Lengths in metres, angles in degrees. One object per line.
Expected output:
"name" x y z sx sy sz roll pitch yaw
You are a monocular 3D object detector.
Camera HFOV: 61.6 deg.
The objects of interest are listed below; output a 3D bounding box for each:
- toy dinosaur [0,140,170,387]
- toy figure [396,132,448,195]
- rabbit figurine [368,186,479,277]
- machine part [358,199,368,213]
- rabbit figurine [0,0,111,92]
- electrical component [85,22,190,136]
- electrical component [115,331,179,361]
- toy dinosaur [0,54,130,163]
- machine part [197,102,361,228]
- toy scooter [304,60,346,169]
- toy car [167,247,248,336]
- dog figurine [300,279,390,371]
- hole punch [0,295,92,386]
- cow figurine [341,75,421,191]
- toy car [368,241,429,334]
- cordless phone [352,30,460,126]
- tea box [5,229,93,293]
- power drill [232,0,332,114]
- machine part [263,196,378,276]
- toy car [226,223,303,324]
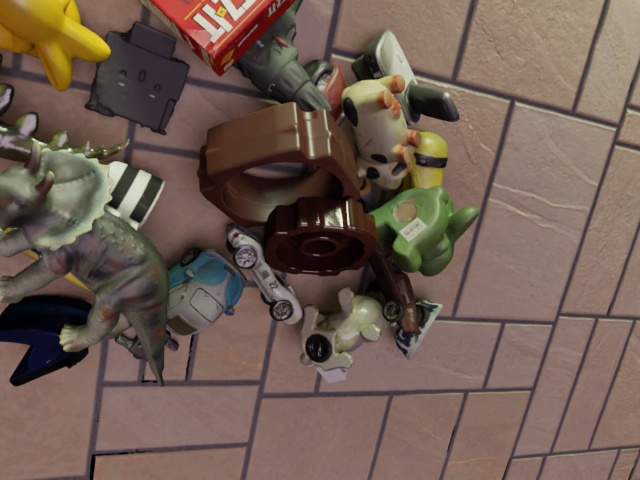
"toy dinosaur" -0.275 0.036 0.689 0.192 0.131 0.404 -32 129 11
"toy figure" 0.178 -0.098 0.942 0.089 0.082 0.180 -11 109 -16
"rabbit figurine" 0.173 -0.012 0.883 0.159 0.121 0.170 -47 141 -5
"machine part" 0.018 -0.027 0.901 0.139 0.039 0.084 -29 108 19
"rabbit figurine" -0.337 -0.256 0.627 0.122 0.173 0.162 -40 113 -10
"electrical component" -0.248 -0.224 0.738 0.115 0.058 0.134 15 101 -28
"electrical component" -0.278 0.165 0.871 0.094 0.021 0.063 38 90 -28
"toy dinosaur" -0.475 -0.163 0.619 0.471 0.105 0.198 24 104 -24
"machine part" -0.055 -0.098 0.771 0.202 0.087 0.200 -15 154 17
"toy scooter" -0.010 -0.179 0.842 0.135 0.075 0.184 39 91 -31
"toy car" -0.197 0.091 0.813 0.162 0.103 0.109 -28 121 20
"dog figurine" 0.060 0.149 0.950 0.172 0.190 0.121 -29 79 22
"hole punch" -0.386 0.127 0.758 0.116 0.142 0.092 -20 110 -3
"cow figurine" 0.087 -0.155 0.838 0.085 0.127 0.194 -54 136 -31
"toy car" 0.125 0.066 0.916 0.053 0.202 0.089 -40 142 26
"cordless phone" 0.137 -0.240 0.820 0.089 0.184 0.146 -35 117 -4
"tea box" -0.362 -0.015 0.752 0.169 0.068 0.098 38 90 -29
"power drill" -0.036 -0.301 0.759 0.232 0.086 0.207 33 91 -1
"machine part" -0.002 -0.002 0.810 0.179 0.179 0.056 12 58 -25
"toy car" -0.093 0.056 0.883 0.056 0.074 0.201 -33 116 -6
